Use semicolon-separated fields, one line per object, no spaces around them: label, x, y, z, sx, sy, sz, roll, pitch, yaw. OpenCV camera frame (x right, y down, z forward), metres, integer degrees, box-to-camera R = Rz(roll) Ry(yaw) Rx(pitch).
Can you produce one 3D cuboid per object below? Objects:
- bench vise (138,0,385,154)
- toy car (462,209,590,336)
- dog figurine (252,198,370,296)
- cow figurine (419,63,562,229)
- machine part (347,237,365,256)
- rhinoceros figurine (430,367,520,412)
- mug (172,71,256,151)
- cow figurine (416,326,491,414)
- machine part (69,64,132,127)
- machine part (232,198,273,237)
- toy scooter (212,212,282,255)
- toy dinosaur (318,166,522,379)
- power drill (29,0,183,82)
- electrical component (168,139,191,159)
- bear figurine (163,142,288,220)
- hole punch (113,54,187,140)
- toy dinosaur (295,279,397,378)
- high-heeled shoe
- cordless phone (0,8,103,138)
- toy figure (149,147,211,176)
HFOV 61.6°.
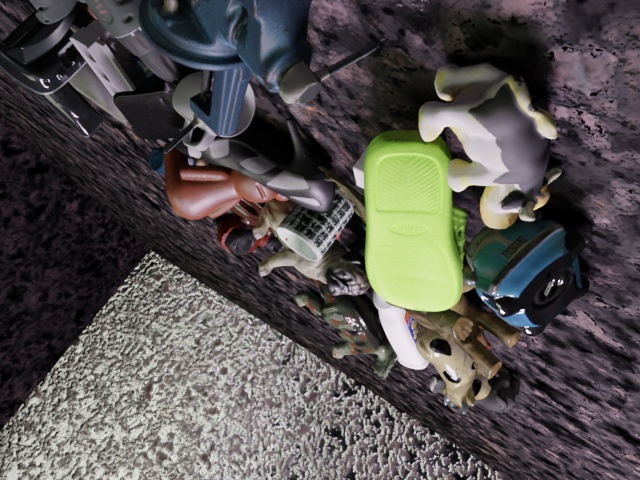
bench vise;-0.085;-0.175;0.506;0.224;0.129;0.240;42;147;7
toy car;0.212;0.027;0.571;0.161;0.109;0.103;37;-169;-49
dog figurine;0.000;-0.002;0.893;0.191;0.121;0.172;8;117;30
cow figurine;0.158;-0.070;0.449;0.098;0.068;0.167;9;150;45
machine part;0.080;0.033;0.943;0.084;0.039;0.139;32;163;-5
rhinoceros figurine;0.312;0.301;1.096;0.073;0.112;0.190;43;155;-31
mug;-0.152;-0.173;0.714;0.080;0.109;0.107;17;-175;-45
cow figurine;0.249;0.227;0.986;0.194;0.127;0.086;45;165;-22
machine part;-0.380;-0.275;0.934;0.243;0.079;0.079;35;164;0
machine part;-0.131;-0.079;1.019;0.179;0.056;0.179;33;162;12
toy scooter;-0.170;-0.026;1.166;0.135;0.075;0.184;42;-161;26
toy dinosaur;0.154;0.068;0.780;0.199;0.105;0.470;22;155;49
power drill;-0.295;-0.304;0.679;0.208;0.086;0.231;29;161;35
electrical component;-0.225;-0.177;0.952;0.119;0.048;0.075;42;164;-15
bear figurine;-0.149;-0.108;0.873;0.196;0.132;0.120;-19;141;12
hole punch;-0.231;-0.217;0.814;0.116;0.092;0.142;1;152;10
toy dinosaur;0.074;0.179;1.240;0.192;0.131;0.404;-3;136;46
high-heeled shoe;-0.094;-0.103;0.777;0.249;0.086;0.145;2;128;34
cordless phone;-0.389;-0.266;0.849;0.089;0.146;0.184;13;151;36
toy figure;-0.254;-0.143;1.026;0.058;0.064;0.154;13;-173;30
